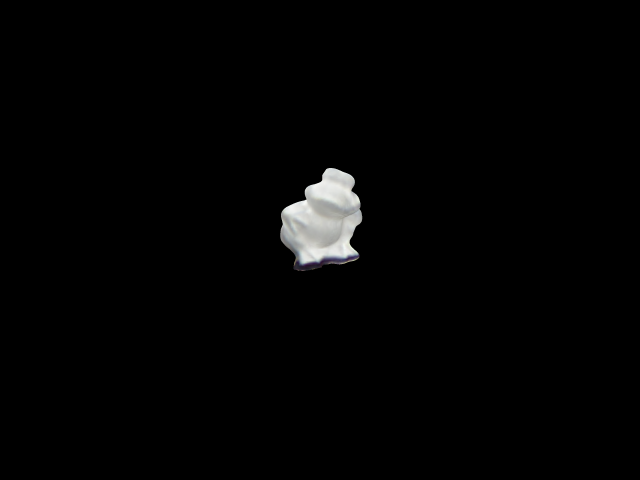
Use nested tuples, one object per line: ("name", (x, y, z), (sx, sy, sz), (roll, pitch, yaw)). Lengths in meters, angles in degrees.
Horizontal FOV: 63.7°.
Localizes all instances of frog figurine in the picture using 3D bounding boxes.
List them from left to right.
("frog figurine", (0.003, -0.043, 0.850), (0.137, 0.157, 0.124), (-1, 17, -3))
